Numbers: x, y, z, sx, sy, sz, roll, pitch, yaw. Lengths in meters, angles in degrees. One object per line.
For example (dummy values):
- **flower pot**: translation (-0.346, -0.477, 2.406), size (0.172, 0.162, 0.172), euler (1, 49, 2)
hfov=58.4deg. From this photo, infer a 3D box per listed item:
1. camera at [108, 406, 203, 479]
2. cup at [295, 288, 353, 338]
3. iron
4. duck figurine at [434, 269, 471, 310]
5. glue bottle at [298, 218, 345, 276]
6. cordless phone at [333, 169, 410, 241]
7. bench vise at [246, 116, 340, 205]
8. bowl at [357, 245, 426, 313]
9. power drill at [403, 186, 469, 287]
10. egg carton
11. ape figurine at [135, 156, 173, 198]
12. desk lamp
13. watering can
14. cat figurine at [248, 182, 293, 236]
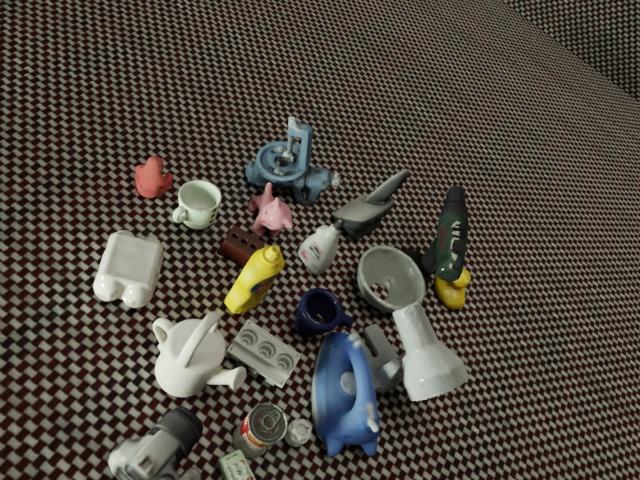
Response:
- **camera**: translation (-0.234, 0.339, 0.900), size (0.143, 0.100, 0.137), euler (40, 48, 4)
- **cup**: translation (0.000, 0.161, 1.156), size (0.118, 0.095, 0.091), euler (22, 50, -12)
- **iron**: translation (0.058, 0.265, 1.080), size (0.119, 0.141, 0.258), euler (7, 54, -23)
- **duck figurine**: translation (0.327, 0.107, 1.371), size (0.078, 0.086, 0.104), euler (3, 56, -26)
- **glue bottle**: translation (0.011, 0.004, 1.222), size (0.078, 0.173, 0.037), euler (48, 49, 11)
- **cordless phone**: translation (0.125, -0.097, 1.346), size (0.094, 0.185, 0.148), euler (46, 49, 9)
- **bench vise**: translation (-0.044, -0.189, 1.301), size (0.208, 0.219, 0.121), euler (1, 57, -27)
- **bowl**: translation (0.148, 0.100, 1.291), size (0.168, 0.074, 0.167), euler (14, 52, -18)
- **power drill**: translation (0.271, 0.012, 1.329), size (0.076, 0.208, 0.229), euler (17, 51, -15)
- **egg carton**: translation (-0.352, 0.053, 1.065), size (0.107, 0.069, 0.150), euler (16, 51, -17)
- **ape figurine**: translation (-0.346, -0.138, 1.191), size (0.078, 0.092, 0.076), euler (30, 49, -5)
- **desk lamp**: translation (0.165, 0.226, 1.115), size (0.118, 0.213, 0.203), euler (-19, 67, -36)
- **watering can**: translation (-0.203, 0.187, 0.964), size (0.173, 0.194, 0.101), euler (21, 50, -13)
- **cat figurine**: translation (-0.103, -0.066, 1.249), size (0.067, 0.117, 0.127), euler (0, 58, -28)
